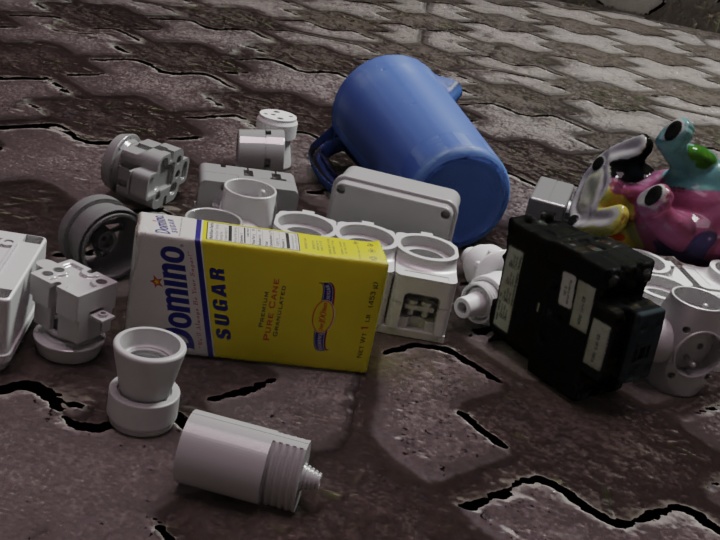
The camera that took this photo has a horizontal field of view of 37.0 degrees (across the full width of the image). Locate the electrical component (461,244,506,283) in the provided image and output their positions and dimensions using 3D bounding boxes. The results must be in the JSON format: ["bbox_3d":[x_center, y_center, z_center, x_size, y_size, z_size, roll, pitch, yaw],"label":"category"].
[{"bbox_3d":[0.112,-0.003,0.959,0.048,0.048,0.062,1,19,-23],"label":"electrical component"}]

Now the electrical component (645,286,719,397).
[{"bbox_3d":[0.239,0.055,0.842,0.079,0.077,0.044,4,25,-15],"label":"electrical component"}]

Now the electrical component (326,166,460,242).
[{"bbox_3d":[0.028,-0.041,0.964,0.113,0.078,0.057,14,21,6],"label":"electrical component"}]

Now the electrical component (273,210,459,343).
[{"bbox_3d":[0.000,0.000,0.878,0.150,0.061,0.089,10,23,-2],"label":"electrical component"}]

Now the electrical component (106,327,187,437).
[{"bbox_3d":[-0.133,0.069,0.668,0.045,0.055,0.045,10,23,-4],"label":"electrical component"}]

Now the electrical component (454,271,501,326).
[{"bbox_3d":[0.104,0.025,0.891,0.062,0.043,0.043,-14,34,-43],"label":"electrical component"}]

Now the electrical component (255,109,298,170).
[{"bbox_3d":[-0.093,-0.141,1.165,0.045,0.055,0.045,10,23,-4],"label":"electrical component"}]

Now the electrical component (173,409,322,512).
[{"bbox_3d":[-0.062,0.111,0.620,0.081,0.043,0.043,14,23,6],"label":"electrical component"}]

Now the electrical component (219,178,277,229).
[{"bbox_3d":[-0.096,-0.025,0.871,0.044,0.077,0.079,9,24,-5],"label":"electrical component"}]

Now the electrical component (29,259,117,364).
[{"bbox_3d":[-0.196,0.030,0.729,0.066,0.055,0.048,23,26,25],"label":"electrical component"}]

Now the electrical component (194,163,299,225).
[{"bbox_3d":[-0.105,-0.061,0.983,0.089,0.050,0.055,6,24,-12],"label":"electrical component"}]

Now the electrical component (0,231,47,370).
[{"bbox_3d":[-0.278,0.013,0.728,0.109,0.056,0.108,9,23,-6],"label":"electrical component"}]

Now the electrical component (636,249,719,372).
[{"bbox_3d":[0.289,0.035,0.933,0.186,0.060,0.105,7,24,-11],"label":"electrical component"}]

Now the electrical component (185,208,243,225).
[{"bbox_3d":[-0.133,-0.008,0.816,0.079,0.077,0.044,14,24,6],"label":"electrical component"}]

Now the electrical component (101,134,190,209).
[{"bbox_3d":[-0.204,-0.094,1.005,0.057,0.058,0.078,20,25,13],"label":"electrical component"}]

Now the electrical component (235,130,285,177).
[{"bbox_3d":[-0.104,-0.119,1.112,0.047,0.055,0.055,3,24,-9],"label":"electrical component"}]

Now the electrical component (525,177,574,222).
[{"bbox_3d":[0.214,-0.056,1.122,0.076,0.047,0.083,16,24,11],"label":"electrical component"}]
